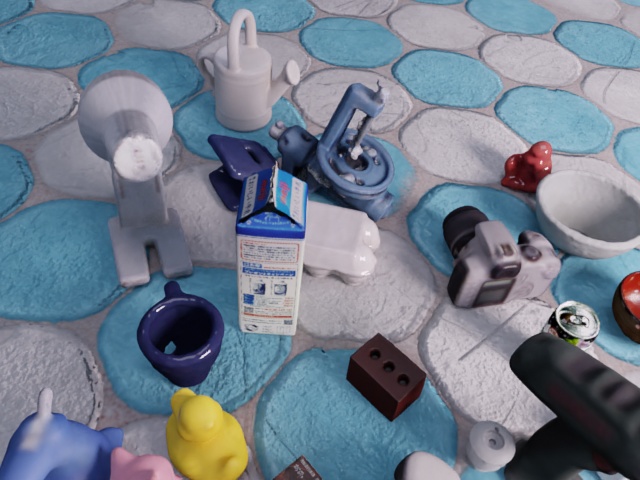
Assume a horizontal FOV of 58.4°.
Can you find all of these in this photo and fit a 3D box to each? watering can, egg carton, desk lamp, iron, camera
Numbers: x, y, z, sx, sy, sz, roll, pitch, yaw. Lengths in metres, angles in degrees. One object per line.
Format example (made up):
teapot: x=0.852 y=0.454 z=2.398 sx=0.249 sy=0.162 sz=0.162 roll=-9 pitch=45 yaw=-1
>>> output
watering can: x=-0.121 y=-0.289 z=0.960 sx=0.173 sy=0.194 sz=0.101 roll=0 pitch=47 yaw=-7
egg carton: x=0.007 y=0.003 z=0.792 sx=0.150 sy=0.069 sz=0.107 roll=12 pitch=47 yaw=4
desk lamp: x=-0.235 y=-0.085 z=0.745 sx=0.118 sy=0.213 sz=0.202 roll=-13 pitch=50 yaw=-18
iron: x=-0.251 y=0.259 z=0.475 sx=0.118 sy=0.141 sz=0.258 roll=5 pitch=47 yaw=-2
camera: x=0.239 y=0.010 z=0.794 sx=0.143 sy=0.101 sz=0.136 roll=-7 pitch=49 yaw=-13

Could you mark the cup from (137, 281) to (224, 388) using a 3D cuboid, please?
cup: x=-0.157 y=0.114 z=0.652 sx=0.092 sy=0.095 sz=0.117 roll=-12 pitch=50 yaw=-17

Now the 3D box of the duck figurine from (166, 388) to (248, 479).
duck figurine: x=-0.118 y=0.196 z=0.587 sx=0.078 sy=0.086 sz=0.104 roll=-33 pitch=59 yaw=-31

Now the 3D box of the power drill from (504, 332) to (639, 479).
power drill: x=0.263 y=0.207 z=0.542 sx=0.076 sy=0.208 sz=0.229 roll=-23 pitch=54 yaw=-25

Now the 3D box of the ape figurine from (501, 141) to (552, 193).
ape figurine: x=0.348 y=-0.123 z=0.936 sx=0.076 sy=0.092 sz=0.077 roll=-15 pitch=51 yaw=-20

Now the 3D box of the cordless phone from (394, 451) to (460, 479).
cordless phone: x=0.110 y=0.248 z=0.500 sx=0.094 sy=0.185 sz=0.147 roll=4 pitch=47 yaw=-3

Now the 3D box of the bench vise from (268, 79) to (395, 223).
bench vise: x=0.017 y=-0.134 z=0.817 sx=0.207 sy=0.220 sz=0.121 roll=12 pitch=47 yaw=4

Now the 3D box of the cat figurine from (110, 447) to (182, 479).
cat figurine: x=-0.152 y=0.251 z=0.510 sx=0.067 sy=0.118 sz=0.127 roll=-9 pitch=49 yaw=-15

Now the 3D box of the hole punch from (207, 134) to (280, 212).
hole punch: x=-0.112 y=-0.113 z=0.870 sx=0.101 sy=0.091 sz=0.108 roll=-20 pitch=53 yaw=-23

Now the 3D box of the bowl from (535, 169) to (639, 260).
bowl: x=0.398 y=-0.027 z=0.865 sx=0.167 sy=0.075 sz=0.167 roll=4 pitch=47 yaw=-4
